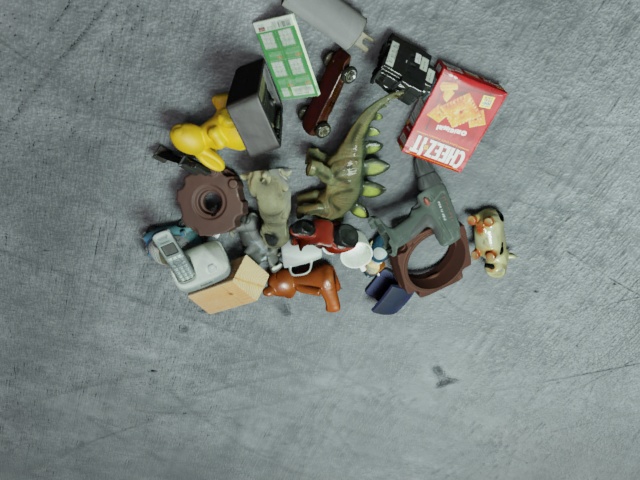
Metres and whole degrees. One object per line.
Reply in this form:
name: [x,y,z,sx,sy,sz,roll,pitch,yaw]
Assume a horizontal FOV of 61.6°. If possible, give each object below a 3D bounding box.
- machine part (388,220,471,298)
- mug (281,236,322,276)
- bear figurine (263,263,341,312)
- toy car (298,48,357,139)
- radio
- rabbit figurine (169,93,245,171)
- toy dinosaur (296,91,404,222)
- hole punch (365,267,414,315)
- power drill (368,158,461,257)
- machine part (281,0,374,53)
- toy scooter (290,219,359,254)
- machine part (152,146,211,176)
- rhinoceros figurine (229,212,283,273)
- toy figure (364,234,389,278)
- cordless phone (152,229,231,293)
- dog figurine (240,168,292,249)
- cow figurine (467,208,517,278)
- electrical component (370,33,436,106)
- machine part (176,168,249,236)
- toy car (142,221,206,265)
machine part: [0.289,0.038,1.412,0.201,0.087,0.200,-23,122,-6]
mug: [-0.046,0.038,1.423,0.107,0.109,0.080,-9,161,0]
bear figurine: [-0.049,0.131,1.475,0.196,0.120,0.131,-12,126,8]
toy car: [0.019,-0.324,1.200,0.053,0.089,0.202,1,128,-42]
radio: [-0.132,-0.282,1.139,0.073,0.230,0.130,-16,125,11]
rabbit figurine: [-0.254,-0.242,1.228,0.173,0.122,0.162,-18,147,-14]
toy dinosaur: [0.059,-0.160,1.278,0.199,0.105,0.470,8,138,-11]
hole punch: [0.205,0.156,1.517,0.116,0.092,0.142,23,116,-20]
power drill: [0.221,-0.070,1.302,0.207,0.086,0.232,-28,86,-14]
machine part: [0.009,-0.471,1.109,0.243,0.079,0.079,30,117,-18]
toy scooter: [-0.003,-0.004,1.341,0.184,0.075,0.135,11,158,-24]
machine part: [-0.327,-0.184,1.265,0.139,0.084,0.039,22,95,22]
rhinoceros figurine: [-0.162,0.006,1.415,0.112,0.073,0.190,-21,120,11]
toy figure: [0.155,0.046,1.463,0.064,0.058,0.154,39,125,26]
cordless phone: [-0.313,0.029,1.315,0.147,0.089,0.184,-22,127,2]
dog figurine: [-0.114,-0.071,1.283,0.121,0.172,0.190,-6,92,13]
cow figurine: [0.456,0.010,1.419,0.086,0.127,0.194,5,115,45]
electrical component: [0.185,-0.360,1.158,0.134,0.115,0.058,27,155,-13]
machine part: [-0.265,-0.093,1.321,0.179,0.056,0.179,1,97,7]
toy car: [-0.385,0.016,1.400,0.162,0.103,0.109,-4,122,-1]
